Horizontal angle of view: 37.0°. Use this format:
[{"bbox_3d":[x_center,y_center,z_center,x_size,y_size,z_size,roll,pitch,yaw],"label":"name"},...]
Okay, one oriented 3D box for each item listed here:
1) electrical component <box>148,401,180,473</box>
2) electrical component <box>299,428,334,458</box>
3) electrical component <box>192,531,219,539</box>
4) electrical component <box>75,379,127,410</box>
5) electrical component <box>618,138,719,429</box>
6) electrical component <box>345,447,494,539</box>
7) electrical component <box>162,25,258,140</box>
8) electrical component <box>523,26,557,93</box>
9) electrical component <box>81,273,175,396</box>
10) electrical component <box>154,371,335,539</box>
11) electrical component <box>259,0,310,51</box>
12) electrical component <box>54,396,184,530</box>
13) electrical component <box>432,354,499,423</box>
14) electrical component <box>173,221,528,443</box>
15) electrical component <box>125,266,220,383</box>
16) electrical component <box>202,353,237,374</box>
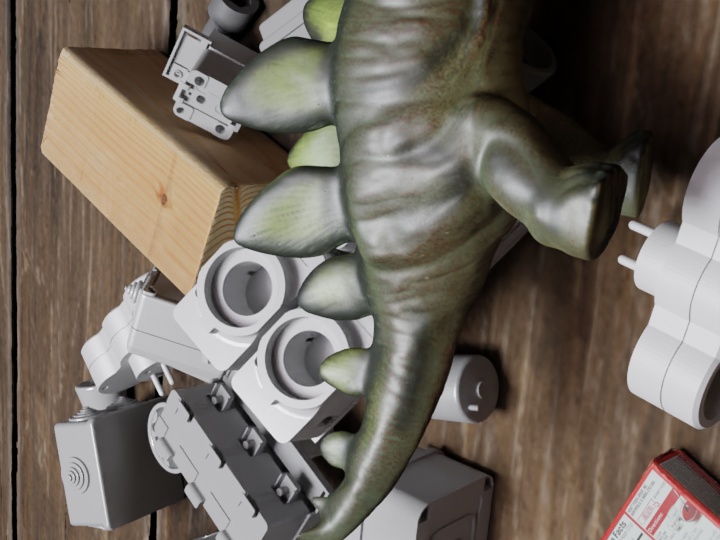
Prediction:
[{"bbox_3d":[-0.130,0.125,0.835,0.055,0.047,0.055,11,105,44],"label":"electrical component"},{"bbox_3d":[-0.062,0.101,0.763,0.066,0.047,0.076,-25,78,44],"label":"electrical component"},{"bbox_3d":[-0.103,0.301,0.833,0.105,0.060,0.186,-29,77,44],"label":"electrical component"},{"bbox_3d":[-0.218,0.127,0.931,0.044,0.044,0.065,-4,100,46],"label":"electrical component"},{"bbox_3d":[0.158,0.000,0.517,0.074,0.052,0.138,30,118,38],"label":"electrical component"},{"bbox_3d":[0.032,0.173,0.659,0.057,0.078,0.113,18,110,39],"label":"electrical component"},{"bbox_3d":[-0.094,-0.124,0.730,0.081,0.063,0.042,26,128,-9],"label":"electrical component"},{"bbox_3d":[0.074,-0.103,0.587,0.045,0.045,0.055,57,133,21],"label":"electrical component"},{"bbox_3d":[-0.168,0.064,0.859,0.138,0.052,0.073,-45,66,40],"label":"electrical component"},{"bbox_3d":[-0.078,0.128,0.701,0.121,0.063,0.078,49,125,30],"label":"electrical component"},{"bbox_3d":[0.004,-0.139,0.628,0.113,0.078,0.057,-24,83,45],"label":"electrical component"},{"bbox_3d":[-0.196,0.155,0.873,0.048,0.100,0.099,-8,92,33],"label":"electrical component"},{"bbox_3d":[0.047,0.070,0.650,0.078,0.040,0.040,-1,97,46],"label":"electrical component"},{"bbox_3d":[-0.006,-0.003,0.608,0.186,0.060,0.105,-46,73,10],"label":"electrical component"},{"bbox_3d":[-0.124,0.035,0.771,0.096,0.061,0.061,18,118,-5],"label":"electrical component"},{"bbox_3d":[-0.056,0.030,0.713,0.050,0.089,0.055,14,107,43],"label":"electrical component"}]
